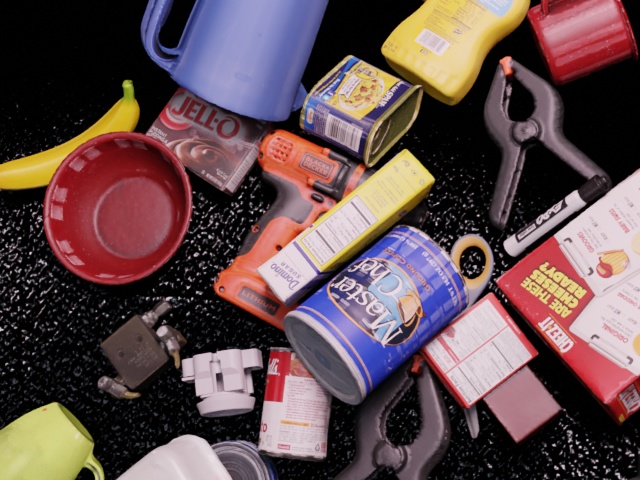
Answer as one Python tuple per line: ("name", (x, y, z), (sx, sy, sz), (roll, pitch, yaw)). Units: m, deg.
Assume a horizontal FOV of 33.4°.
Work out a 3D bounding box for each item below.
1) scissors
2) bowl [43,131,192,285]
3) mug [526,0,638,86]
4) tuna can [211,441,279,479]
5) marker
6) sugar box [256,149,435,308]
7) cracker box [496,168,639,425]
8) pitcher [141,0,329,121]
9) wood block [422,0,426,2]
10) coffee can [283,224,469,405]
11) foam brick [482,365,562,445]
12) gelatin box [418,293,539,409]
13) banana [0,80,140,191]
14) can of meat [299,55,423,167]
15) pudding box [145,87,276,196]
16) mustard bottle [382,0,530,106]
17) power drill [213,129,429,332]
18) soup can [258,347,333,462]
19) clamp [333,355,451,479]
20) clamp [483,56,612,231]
("scissors", (0.148, 0.081, 1.037), (0.096, 0.016, 0.202), (-26, 75, 5))
("bowl", (-0.202, -0.029, 1.110), (0.162, 0.055, 0.162), (-2, 78, 11))
("mug", (0.248, -0.208, 1.027), (0.081, 0.117, 0.093), (-22, 49, 11))
("tuna can", (-0.085, 0.239, 1.043), (0.086, 0.033, 0.086), (-2, 78, 11))
("marker", (0.224, -0.023, 1.010), (0.121, 0.020, 0.020), (-40, 71, 34))
("sugar box", (0.024, -0.008, 0.988), (0.176, 0.093, 0.048), (-42, 83, -3))
("cracker box", (0.296, 0.036, 0.963), (0.214, 0.072, 0.164), (-39, 50, 3))
("pitcher", (-0.059, -0.250, 1.035), (0.145, 0.149, 0.243), (30, 110, 19))
("wood block", (0.046, -0.346, 1.105), (0.206, 0.090, 0.090), (33, 86, 16))
("coffee can", (0.052, 0.067, 0.975), (0.140, 0.103, 0.103), (-38, 73, -21))
("foam brick", (0.187, 0.153, 0.983), (0.051, 0.078, 0.053), (-38, 72, 3))
("gelatin box", (0.148, 0.105, 1.009), (0.089, 0.030, 0.073), (-36, 83, -7))
("banana", (-0.263, -0.100, 1.133), (0.198, 0.069, 0.037), (-32, 42, 9))
("can of meat", (0.041, -0.131, 1.064), (0.084, 0.057, 0.102), (29, 50, 18))
("pudding box", (-0.114, -0.111, 1.117), (0.113, 0.039, 0.090), (34, 87, 16))
("mustard bottle", (0.155, -0.235, 1.077), (0.096, 0.058, 0.191), (37, 88, 24))
("power drill", (-0.007, 0.001, 1.066), (0.184, 0.057, 0.187), (26, 83, 13))
("soup can", (-0.021, 0.158, 1.029), (0.068, 0.068, 0.102), (5, 80, 12))
("clamp", (0.077, 0.215, 1.011), (0.165, 0.036, 0.210), (20, 81, 22))
("clamp", (0.199, -0.094, 1.051), (0.120, 0.039, 0.171), (-25, 69, 11))
